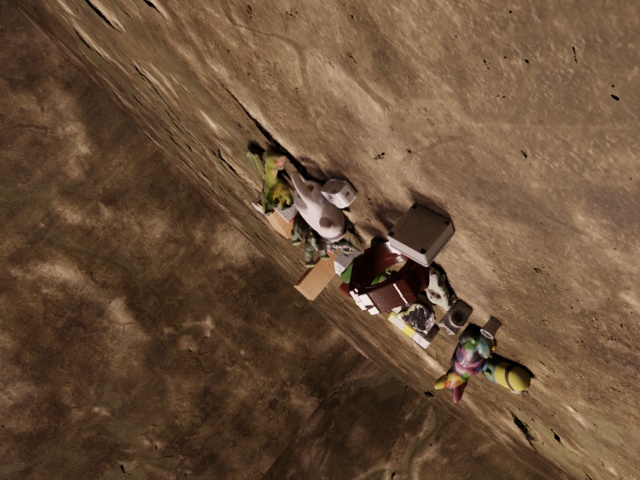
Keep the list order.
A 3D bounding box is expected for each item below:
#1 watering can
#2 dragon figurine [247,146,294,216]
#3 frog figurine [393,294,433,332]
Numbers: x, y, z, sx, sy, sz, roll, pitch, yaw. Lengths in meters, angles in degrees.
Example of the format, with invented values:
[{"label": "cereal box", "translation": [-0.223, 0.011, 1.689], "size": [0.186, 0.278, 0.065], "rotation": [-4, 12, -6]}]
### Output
[{"label": "watering can", "translation": [0.005, -0.075, 1.498], "size": [0.220, 0.104, 0.355], "rotation": [48, 9, -39]}, {"label": "dragon figurine", "translation": [-0.182, -0.207, 1.744], "size": [0.123, 0.242, 0.408], "rotation": [-23, 3, -22]}, {"label": "frog figurine", "translation": [0.304, 0.215, 1.738], "size": [0.137, 0.121, 0.162], "rotation": [10, 21, -10]}]
